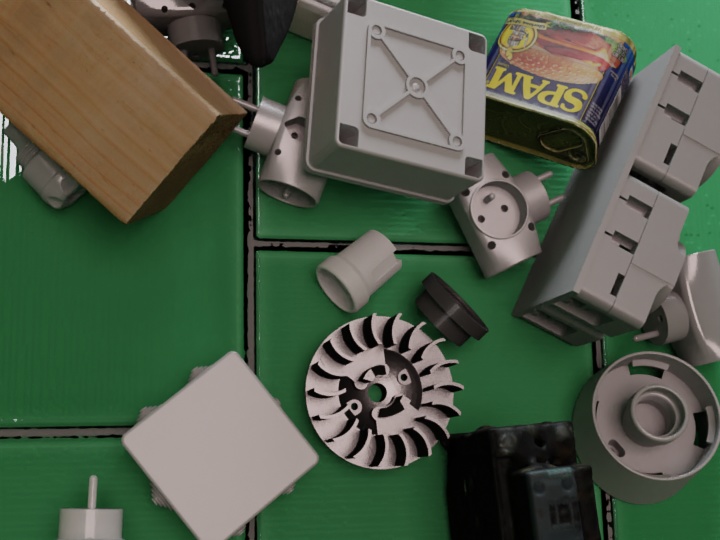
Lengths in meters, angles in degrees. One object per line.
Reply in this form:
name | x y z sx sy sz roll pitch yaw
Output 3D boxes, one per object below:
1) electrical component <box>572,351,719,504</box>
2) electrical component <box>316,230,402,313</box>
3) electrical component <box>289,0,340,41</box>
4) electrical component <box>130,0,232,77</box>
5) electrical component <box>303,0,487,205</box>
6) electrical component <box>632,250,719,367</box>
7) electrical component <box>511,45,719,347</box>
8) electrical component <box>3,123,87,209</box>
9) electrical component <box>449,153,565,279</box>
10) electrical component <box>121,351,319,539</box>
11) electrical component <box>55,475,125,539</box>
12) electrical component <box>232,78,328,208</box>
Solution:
electrical component | 0.199 0.108 0.747 0.099 0.064 0.099 2 67 -4
electrical component | 0.000 0.000 0.722 0.046 0.040 0.040 -39 90 -23
electrical component | -0.035 -0.202 0.740 0.096 0.061 0.061 21 75 -8
electrical component | -0.112 -0.167 0.725 0.077 0.043 0.079 -7 81 -14
electrical component | 0.024 -0.109 0.699 0.109 0.056 0.108 11 71 -24
electrical component | 0.227 0.032 0.766 0.079 0.043 0.077 -12 83 -15
electrical component | 0.184 -0.045 0.738 0.060 0.105 0.186 28 75 -7
electrical component | -0.203 -0.070 0.690 0.061 0.035 0.035 46 73 1
electrical component | 0.106 -0.045 0.751 0.079 0.044 0.077 -25 86 -15
electrical component | -0.089 0.113 0.673 0.100 0.048 0.099 -38 90 -17
electrical component | -0.159 0.161 0.633 0.043 0.077 0.079 3 79 -13
electrical component | -0.053 -0.092 0.724 0.079 0.043 0.077 21 75 -9
